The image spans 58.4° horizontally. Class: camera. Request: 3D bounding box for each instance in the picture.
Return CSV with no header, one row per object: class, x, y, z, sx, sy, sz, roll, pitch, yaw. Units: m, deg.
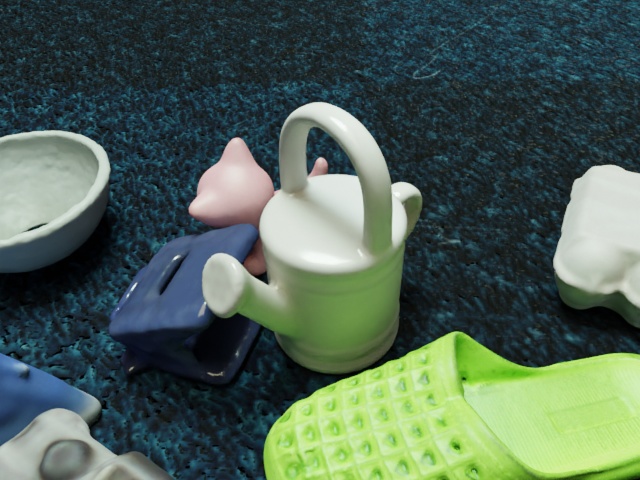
camera,-0.136,0.173,0.285,0.142,0.101,0.137,23,49,25

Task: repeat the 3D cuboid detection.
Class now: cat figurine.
cat figurine,-0.048,-0.033,0.485,0.128,0.118,0.067,-17,46,-15

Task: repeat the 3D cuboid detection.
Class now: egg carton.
egg carton,0.254,0.001,0.471,0.107,0.069,0.150,16,47,19

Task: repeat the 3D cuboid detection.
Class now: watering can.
watering can,0.005,0.003,0.390,0.100,0.194,0.173,19,48,21

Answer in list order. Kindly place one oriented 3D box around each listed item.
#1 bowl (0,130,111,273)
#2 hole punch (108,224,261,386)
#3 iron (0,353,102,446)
bowl,-0.265,-0.025,0.517,0.167,0.075,0.167,-1,44,1
hole punch,-0.099,0.042,0.428,0.101,0.091,0.109,10,45,13
iron,-0.283,0.096,0.343,0.258,0.141,0.118,-12,44,-9
